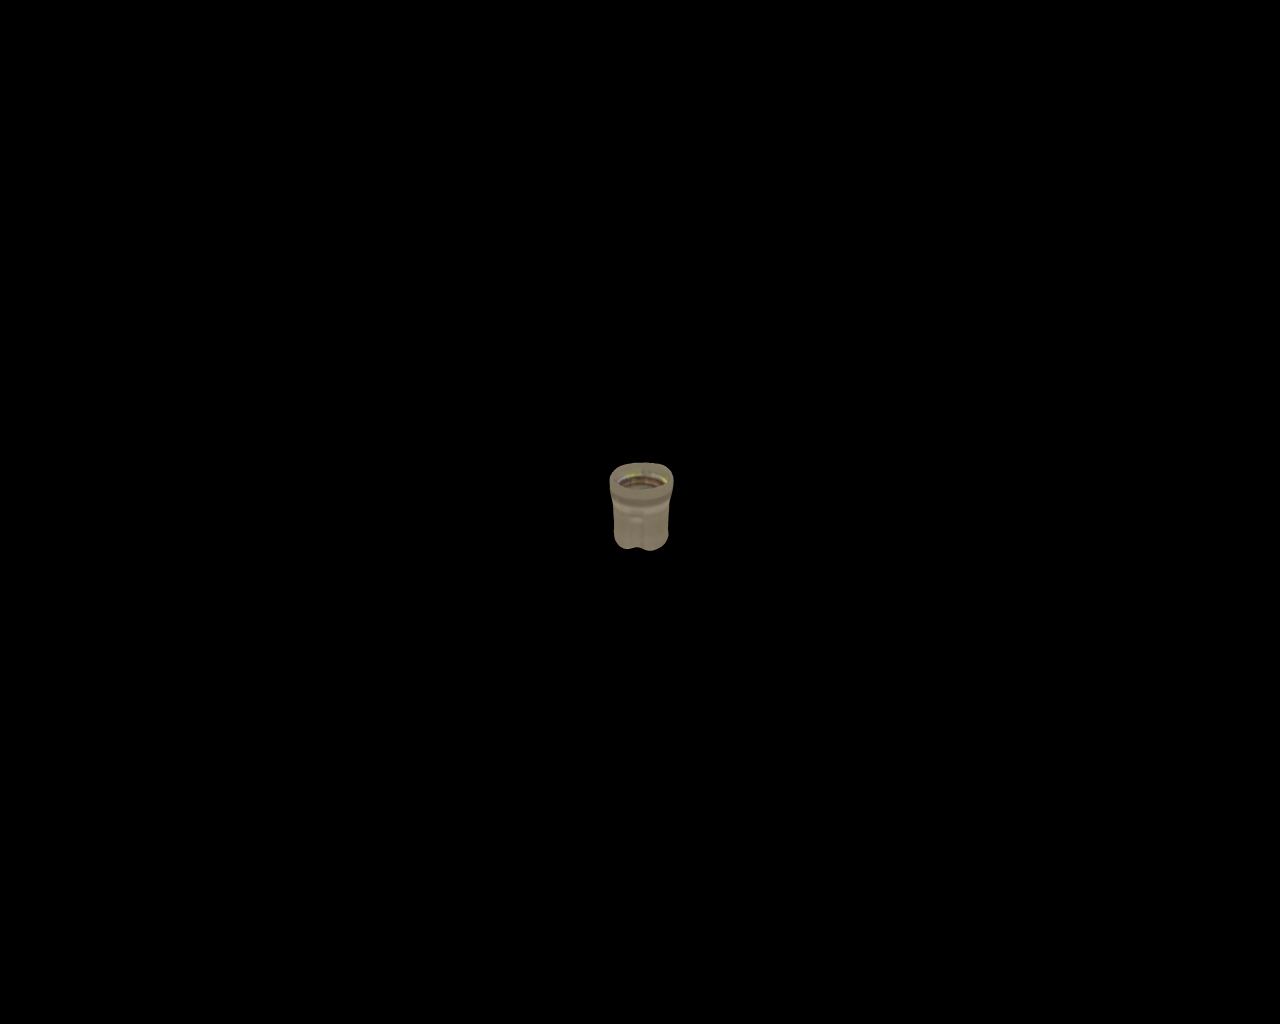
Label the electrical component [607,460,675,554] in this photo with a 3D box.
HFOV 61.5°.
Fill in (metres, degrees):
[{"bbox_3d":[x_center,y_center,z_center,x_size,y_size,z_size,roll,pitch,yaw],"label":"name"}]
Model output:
[{"bbox_3d":[0.001,-0.003,0.650,0.040,0.046,0.040,0,28,0],"label":"electrical component"}]
